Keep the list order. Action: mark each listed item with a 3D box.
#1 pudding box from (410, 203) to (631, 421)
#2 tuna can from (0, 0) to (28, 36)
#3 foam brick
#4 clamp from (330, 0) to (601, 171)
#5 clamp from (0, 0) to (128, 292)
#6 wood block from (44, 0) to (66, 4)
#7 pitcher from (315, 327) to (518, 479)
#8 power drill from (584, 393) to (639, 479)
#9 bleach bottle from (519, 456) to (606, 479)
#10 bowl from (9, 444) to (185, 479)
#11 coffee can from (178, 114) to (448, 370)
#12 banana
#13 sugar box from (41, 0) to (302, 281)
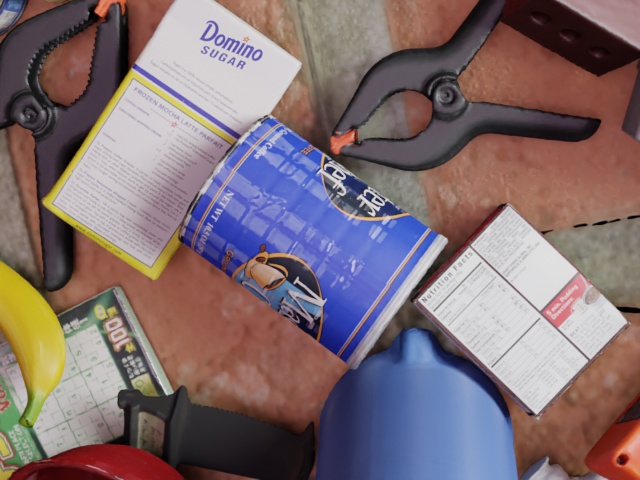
[{"bbox_3d":[0.128,0.045,0.689,0.113,0.039,0.090,44,91,6],"label":"pudding box"},{"bbox_3d":[-0.249,-0.183,0.747,0.086,0.033,0.086,1,97,11],"label":"tuna can"},{"bbox_3d":[0.159,-0.144,0.642,0.078,0.053,0.051,26,77,-14],"label":"foam brick"},{"bbox_3d":[0.084,-0.104,0.689,0.171,0.039,0.120,-14,87,6],"label":"clamp"},{"bbox_3d":[-0.208,-0.089,0.745,0.164,0.036,0.210,29,100,-2],"label":"clamp"},{"bbox_3d":[-0.115,-0.239,0.685,0.206,0.090,0.090,-23,92,12],"label":"wood block"},{"bbox_3d":[0.056,0.166,0.620,0.145,0.242,0.149,-43,94,11],"label":"pitcher"},{"bbox_3d":[0.256,0.174,0.648,0.187,0.057,0.184,44,72,4],"label":"power drill"},{"bbox_3d":[0.219,0.248,0.690,0.103,0.068,0.251,-45,85,10],"label":"bleach bottle"},{"bbox_3d":[-0.135,0.194,0.738,0.162,0.055,0.162,13,128,17],"label":"bowl"},{"bbox_3d":[-0.004,0.001,0.684,0.140,0.102,0.103,36,102,5],"label":"coffee can"},{"bbox_3d":[-0.240,0.043,0.755,0.198,0.069,0.037,41,138,20],"label":"banana"},{"bbox_3d":[-0.098,-0.071,0.713,0.093,0.048,0.176,35,95,-9],"label":"sugar box"}]
